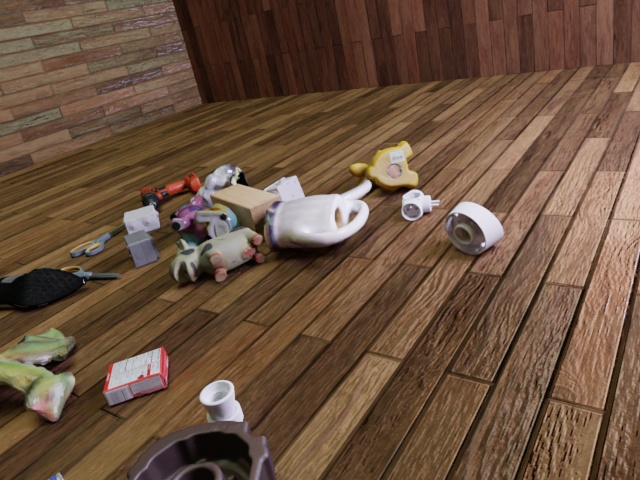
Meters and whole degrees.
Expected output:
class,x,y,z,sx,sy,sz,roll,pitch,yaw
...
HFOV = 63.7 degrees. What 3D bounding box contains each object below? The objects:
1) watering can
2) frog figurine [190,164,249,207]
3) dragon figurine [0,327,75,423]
class,x,y,z,sx,sy,sz,roll,pitch,yaw
watering can,0.003,-0.058,1.150,0.224,0.102,0.354,-6,21,16
frog figurine,-0.289,-0.143,1.467,0.159,0.124,0.137,-16,-11,15
dragon figurine,-0.544,0.190,0.860,0.413,0.121,0.242,21,11,41
